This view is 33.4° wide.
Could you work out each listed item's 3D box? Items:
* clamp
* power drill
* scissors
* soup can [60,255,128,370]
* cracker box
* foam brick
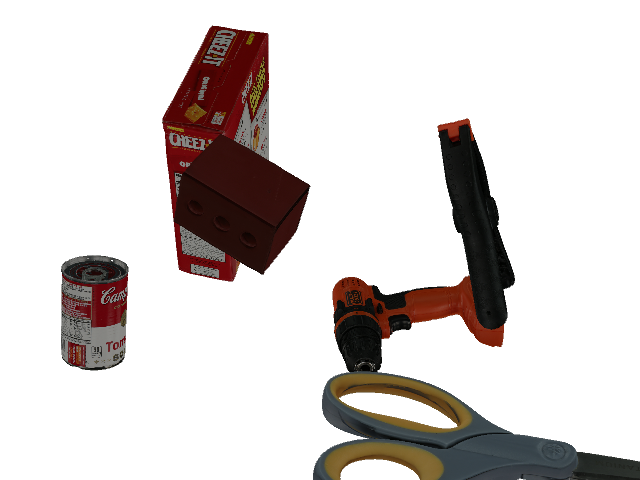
[{"bbox_3d":[0.130,-0.012,0.889,0.039,0.171,0.120,-17,19,12],"label":"clamp"},{"bbox_3d":[0.108,0.091,1.207,0.187,0.057,0.184,-3,27,-3],"label":"power drill"},{"bbox_3d":[0.085,0.102,0.449,0.202,0.016,0.096,16,33,23],"label":"scissors"},{"bbox_3d":[-0.235,0.075,1.108,0.068,0.102,0.068,5,20,-2],"label":"soup can"},{"bbox_3d":[-0.105,-0.089,1.120,0.072,0.164,0.214,10,-43,8],"label":"cracker box"},{"bbox_3d":[-0.055,-0.026,0.742,0.078,0.051,0.053,30,-39,10],"label":"foam brick"}]
